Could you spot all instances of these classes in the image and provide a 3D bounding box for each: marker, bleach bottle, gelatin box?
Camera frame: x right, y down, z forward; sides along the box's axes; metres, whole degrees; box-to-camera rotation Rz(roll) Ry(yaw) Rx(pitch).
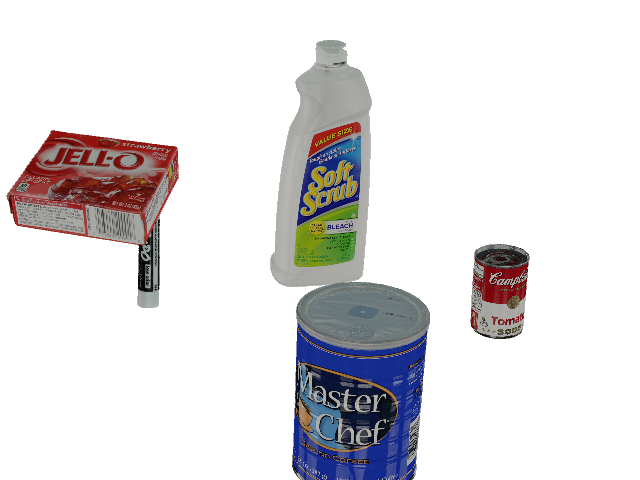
[{"bbox_3d":[-0.148,-0.001,0.920,0.020,0.121,0.020,3,16,-1],"label":"marker"},{"bbox_3d":[0.000,-0.078,1.090,0.102,0.251,0.068,-4,27,-11],"label":"bleach bottle"},{"bbox_3d":[-0.143,-0.036,0.682,0.089,0.030,0.073,9,40,7],"label":"gelatin box"}]

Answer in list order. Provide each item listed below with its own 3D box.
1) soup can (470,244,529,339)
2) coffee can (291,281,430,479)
[{"bbox_3d":[0.225,0.064,1.343,0.068,0.102,0.068,0,23,0],"label":"soup can"},{"bbox_3d":[0.030,0.117,0.842,0.103,0.140,0.103,2,23,-1],"label":"coffee can"}]
